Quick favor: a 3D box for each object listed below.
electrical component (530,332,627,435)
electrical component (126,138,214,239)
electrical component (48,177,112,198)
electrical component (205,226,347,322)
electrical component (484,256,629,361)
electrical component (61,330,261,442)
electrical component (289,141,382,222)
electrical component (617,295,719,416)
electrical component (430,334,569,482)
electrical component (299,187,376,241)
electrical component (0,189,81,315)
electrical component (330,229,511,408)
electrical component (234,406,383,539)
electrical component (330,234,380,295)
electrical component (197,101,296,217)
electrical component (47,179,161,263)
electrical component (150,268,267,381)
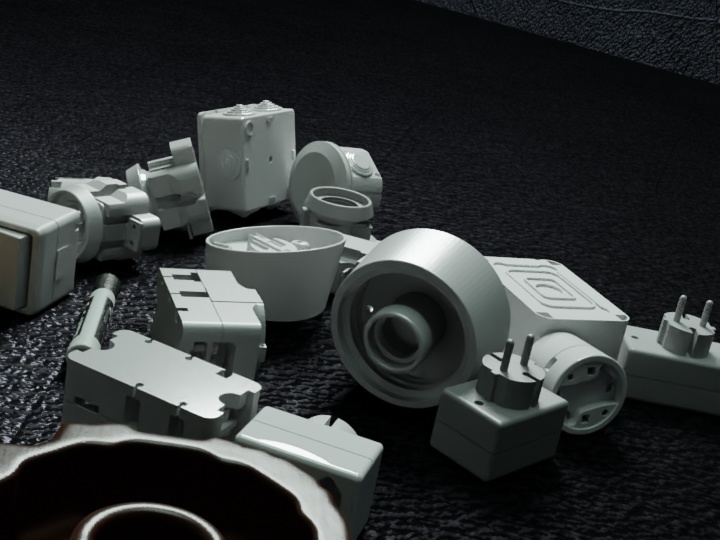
[{"bbox_3d":[0.137,0.072,0.698,0.055,0.055,0.047,3,18,-21],"label":"electrical component"},{"bbox_3d":[-0.156,-0.062,0.877,0.057,0.078,0.058,-14,25,-6],"label":"electrical component"},{"bbox_3d":[-0.224,-0.056,0.867,0.046,0.040,0.040,5,20,0],"label":"electrical component"},{"bbox_3d":[-0.063,-0.005,0.778,0.099,0.064,0.099,10,21,-4],"label":"electrical component"},{"bbox_3d":[0.130,0.038,0.776,0.078,0.057,0.113,3,22,-22],"label":"electrical component"},{"bbox_3d":[-0.103,0.076,0.552,0.089,0.055,0.050,20,22,21],"label":"electrical component"},{"bbox_3d":[-0.023,-0.074,0.965,0.051,0.080,0.080,-1,23,-43],"label":"electrical component"},{"bbox_3d":[0.227,0.054,0.759,0.083,0.075,0.047,11,20,-1],"label":"electrical component"},{"bbox_3d":[0.086,0.074,0.630,0.066,0.076,0.047,-9,28,-43],"label":"electrical component"},{"bbox_3d":[-0.020,-0.034,0.889,0.078,0.057,0.058,2,22,-24],"label":"electrical component"},{"bbox_3d":[-0.244,-0.015,0.713,0.096,0.061,0.061,15,21,11],"label":"electrical component"},{"bbox_3d":[0.033,0.034,0.671,0.108,0.108,0.060,19,27,20],"label":"electrical component"},{"bbox_3d":[-0.022,0.099,0.549,0.066,0.047,0.077,16,21,13],"label":"electrical component"},{"bbox_3d":[0.000,0.000,0.833,0.064,0.042,0.081,14,20,18],"label":"electrical component"},{"bbox_3d":[-0.099,-0.101,0.969,0.048,0.099,0.100,7,16,29],"label":"electrical component"},{"bbox_3d":[-0.197,-0.036,0.801,0.078,0.058,0.057,25,21,32],"label":"electrical component"},{"bbox_3d":[-0.093,0.038,0.668,0.056,0.050,0.089,3,22,-22],"label":"electrical component"}]
